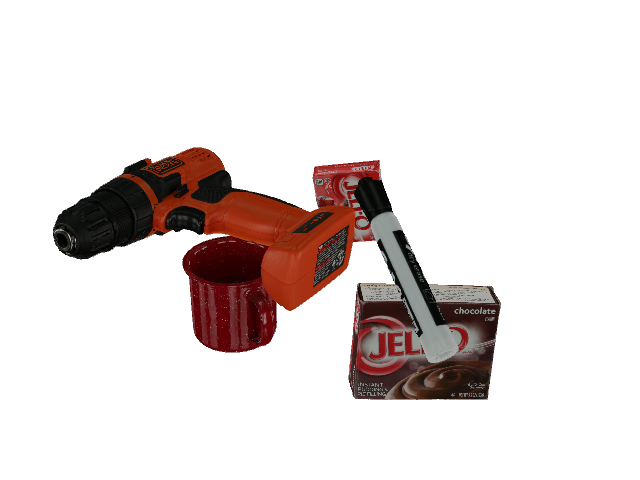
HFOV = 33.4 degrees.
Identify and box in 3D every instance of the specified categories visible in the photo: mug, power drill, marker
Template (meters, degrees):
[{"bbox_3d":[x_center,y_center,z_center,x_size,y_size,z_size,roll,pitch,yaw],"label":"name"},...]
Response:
[{"bbox_3d":[-0.076,0.058,1.011,0.093,0.081,0.117,-19,34,-29],"label":"mug"},{"bbox_3d":[-0.082,-0.010,0.812,0.188,0.057,0.184,21,32,23],"label":"power drill"},{"bbox_3d":[0.048,0.014,0.626,0.020,0.121,0.020,-19,-23,-9],"label":"marker"}]

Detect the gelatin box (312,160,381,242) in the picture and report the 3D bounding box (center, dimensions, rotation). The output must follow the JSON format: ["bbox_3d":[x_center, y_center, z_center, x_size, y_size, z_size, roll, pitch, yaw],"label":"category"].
[{"bbox_3d":[0.033,-0.041,1.176,0.073,0.089,0.030,-4,30,7],"label":"gelatin box"}]

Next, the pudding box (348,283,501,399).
[{"bbox_3d":[0.082,0.081,0.855,0.113,0.090,0.039,0,27,-6],"label":"pudding box"}]
